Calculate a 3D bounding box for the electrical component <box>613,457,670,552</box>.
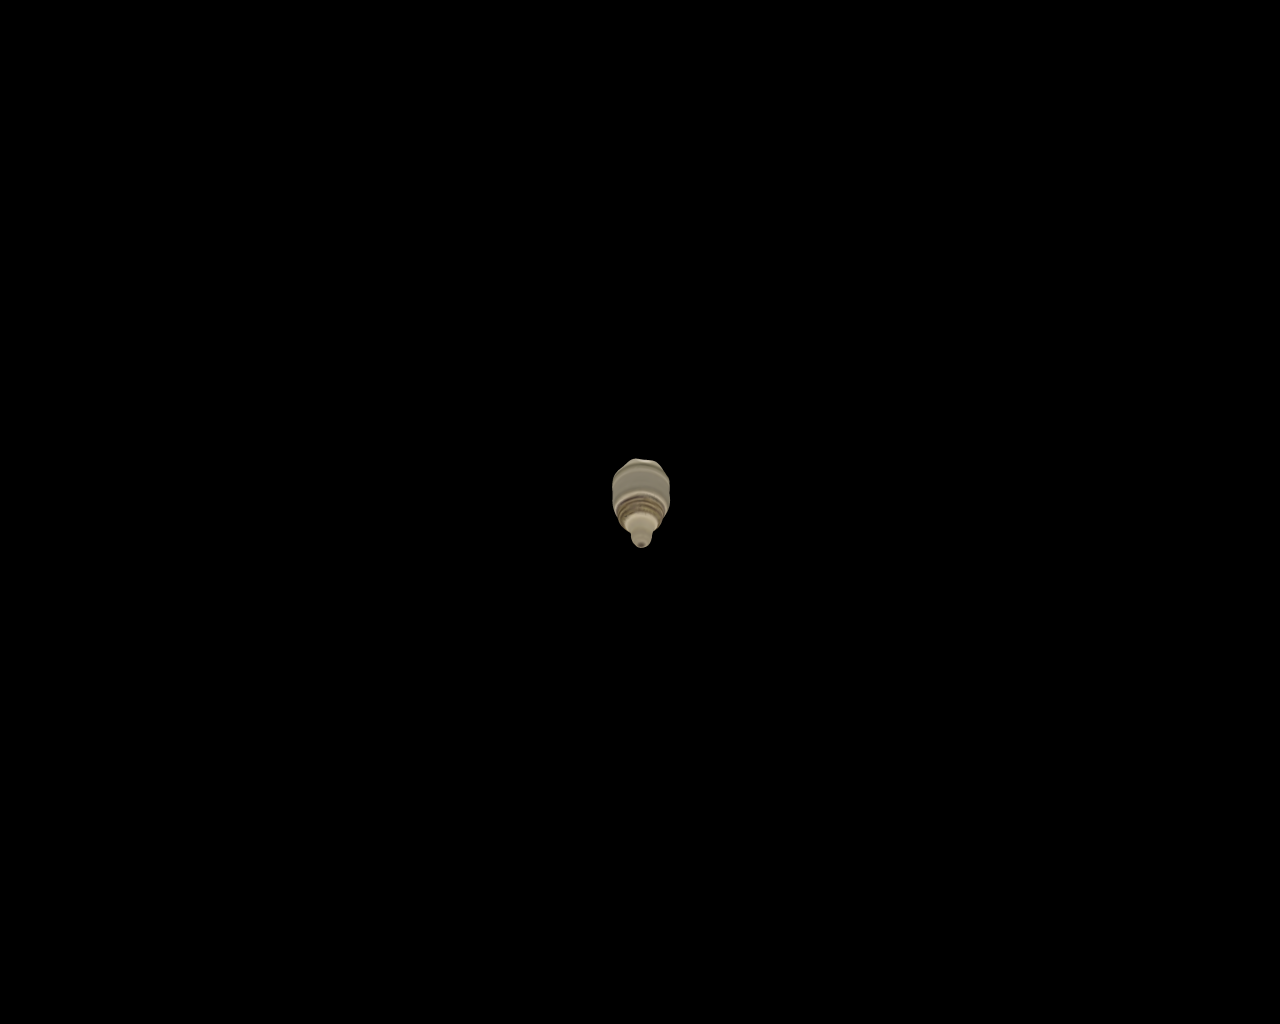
[{"bbox_3d":[0.001,-0.003,0.650,0.035,0.061,0.035,0,-43,0],"label":"electrical component"}]
